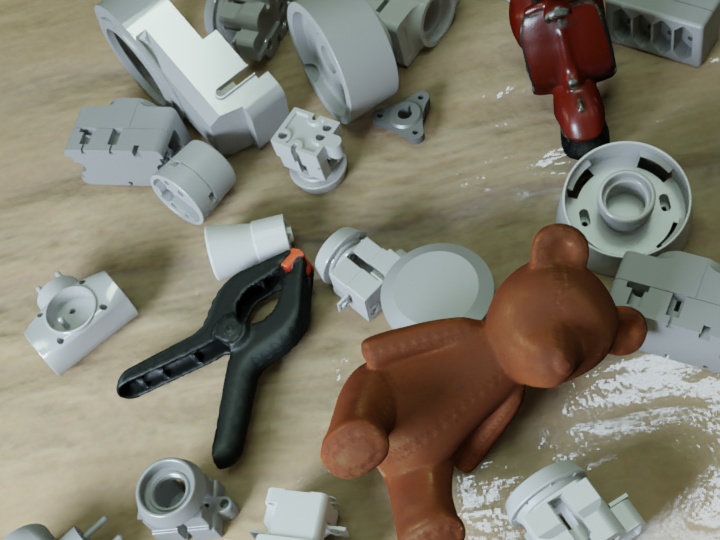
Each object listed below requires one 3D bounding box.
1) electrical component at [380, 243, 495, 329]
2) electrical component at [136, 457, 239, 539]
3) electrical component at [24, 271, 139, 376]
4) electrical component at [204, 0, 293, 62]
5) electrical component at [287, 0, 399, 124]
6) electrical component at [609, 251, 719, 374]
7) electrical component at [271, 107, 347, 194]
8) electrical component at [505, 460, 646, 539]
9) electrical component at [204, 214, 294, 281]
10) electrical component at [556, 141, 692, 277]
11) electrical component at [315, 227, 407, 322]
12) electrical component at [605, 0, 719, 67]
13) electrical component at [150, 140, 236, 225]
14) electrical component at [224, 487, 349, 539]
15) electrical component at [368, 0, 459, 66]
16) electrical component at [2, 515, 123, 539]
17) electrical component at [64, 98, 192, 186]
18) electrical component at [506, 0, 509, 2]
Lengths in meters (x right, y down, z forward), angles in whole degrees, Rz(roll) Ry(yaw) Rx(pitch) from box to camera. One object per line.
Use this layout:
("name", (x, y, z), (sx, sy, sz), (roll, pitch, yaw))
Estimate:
("electrical component", (0.058, 0.025, 0.769), (0.080, 0.051, 0.080), (-7, 57, 10))
("electrical component", (-0.122, 0.156, 0.727), (0.066, 0.055, 0.048), (-8, 57, 9))
("electrical component", (-0.226, 0.030, 0.840), (0.077, 0.044, 0.079), (-40, 58, -12))
("electrical component", (-0.103, -0.228, 0.967), (0.057, 0.058, 0.078), (15, 64, 19))
("electrical component", (-0.008, -0.182, 0.886), (0.060, 0.108, 0.108), (-28, 56, -12))
("electrical component", (0.217, 0.025, 0.729), (0.089, 0.050, 0.055), (16, 64, 23))
("electrical component", (-0.038, -0.094, 0.866), (0.066, 0.055, 0.048), (22, 66, 25))
("electrical component", (0.127, 0.156, 0.665), (0.078, 0.058, 0.057), (-31, 59, -6))
("electrical component", (-0.084, -0.020, 0.840), (0.065, 0.044, 0.044), (-14, 56, 0))
("electrical component", (0.193, -0.044, 0.786), (0.099, 0.064, 0.099), (-3, 71, 10))
("electrical component", (0.000, 0.000, 0.803), (0.055, 0.048, 0.066), (38, 73, 22))
("electrical component", (0.255, -0.218, 0.877), (0.083, 0.047, 0.075), (25, 67, 26))
("electrical component", (-0.135, -0.073, 0.878), (0.055, 0.055, 0.047), (27, 64, 27))
("electrical component", (-0.043, 0.178, 0.703), (0.081, 0.042, 0.063), (3, 55, 15))
("electrical component", (0.045, -0.228, 0.933), (0.056, 0.050, 0.089), (26, 68, 27))
("electrical component", (-0.196, 0.200, 0.725), (0.079, 0.044, 0.077), (-42, 58, -13))
("electrical component", (-0.196, -0.109, 0.918), (0.089, 0.050, 0.055), (3, 59, 16))
("electrical component", (0.139, -0.284, 0.948), (0.077, 0.047, 0.066), (-42, 58, -13))
